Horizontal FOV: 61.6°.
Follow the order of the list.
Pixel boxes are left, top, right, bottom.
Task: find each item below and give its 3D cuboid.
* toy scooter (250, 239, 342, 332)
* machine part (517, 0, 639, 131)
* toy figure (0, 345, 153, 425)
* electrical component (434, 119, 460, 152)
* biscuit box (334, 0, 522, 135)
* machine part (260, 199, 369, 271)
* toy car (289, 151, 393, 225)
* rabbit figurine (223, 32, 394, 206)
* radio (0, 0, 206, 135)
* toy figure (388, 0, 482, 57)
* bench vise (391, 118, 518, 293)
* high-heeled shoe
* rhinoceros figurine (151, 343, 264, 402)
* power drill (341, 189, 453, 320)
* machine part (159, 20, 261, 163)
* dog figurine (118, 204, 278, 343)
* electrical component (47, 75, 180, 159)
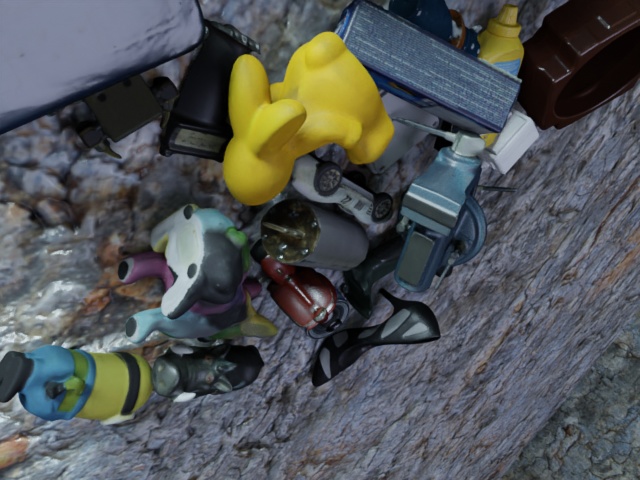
[{"bbox_3d":[-0.016,0.077,0.723,0.075,0.135,0.183,-44,144,-3],"label":"toy scooter"},{"bbox_3d":[0.381,-0.262,0.755,0.201,0.087,0.201,-31,155,5],"label":"machine part"},{"bbox_3d":[-0.274,0.164,0.620,0.089,0.082,0.180,-46,140,6],"label":"toy figure"},{"bbox_3d":[0.164,-0.165,0.709,0.048,0.075,0.119,-17,138,-31],"label":"electrical component"},{"bbox_3d":[0.108,-0.179,0.570,0.202,0.059,0.062,22,93,-16],"label":"biscuit box"},{"bbox_3d":[-0.001,-0.002,0.676,0.079,0.079,0.243,-53,157,12],"label":"machine part"},{"bbox_3d":[0.021,-0.067,0.671,0.201,0.074,0.056,22,107,-49],"label":"toy car"},{"bbox_3d":[-0.026,-0.104,0.520,0.173,0.122,0.162,-43,164,1],"label":"rabbit figurine"},{"bbox_3d":[-0.203,-0.161,0.369,0.230,0.073,0.130,-30,130,-15],"label":"radio"},{"bbox_3d":[0.138,-0.245,0.623,0.154,0.058,0.064,7,133,-50],"label":"toy figure"},{"bbox_3d":[0.167,-0.054,0.693,0.240,0.129,0.223,-38,138,-50],"label":"bench vise"},{"bbox_3d":[0.095,0.196,0.924,0.086,0.145,0.248,22,107,-49],"label":"high-heeled shoe"},{"bbox_3d":[-0.146,0.171,0.693,0.190,0.112,0.073,19,67,-61],"label":"rhinoceros figurine"},{"bbox_3d":[0.133,0.036,0.864,0.207,0.086,0.231,-30,139,-11],"label":"power drill"},{"bbox_3d":[-0.104,-0.139,0.523,0.084,0.039,0.138,5,124,-35],"label":"machine part"},{"bbox_3d":[-0.114,0.057,0.635,0.191,0.108,0.219,-38,150,21],"label":"dog figurine"},{"bbox_3d":[-0.177,-0.118,0.474,0.102,0.045,0.078,-41,114,-8],"label":"electrical component"}]
